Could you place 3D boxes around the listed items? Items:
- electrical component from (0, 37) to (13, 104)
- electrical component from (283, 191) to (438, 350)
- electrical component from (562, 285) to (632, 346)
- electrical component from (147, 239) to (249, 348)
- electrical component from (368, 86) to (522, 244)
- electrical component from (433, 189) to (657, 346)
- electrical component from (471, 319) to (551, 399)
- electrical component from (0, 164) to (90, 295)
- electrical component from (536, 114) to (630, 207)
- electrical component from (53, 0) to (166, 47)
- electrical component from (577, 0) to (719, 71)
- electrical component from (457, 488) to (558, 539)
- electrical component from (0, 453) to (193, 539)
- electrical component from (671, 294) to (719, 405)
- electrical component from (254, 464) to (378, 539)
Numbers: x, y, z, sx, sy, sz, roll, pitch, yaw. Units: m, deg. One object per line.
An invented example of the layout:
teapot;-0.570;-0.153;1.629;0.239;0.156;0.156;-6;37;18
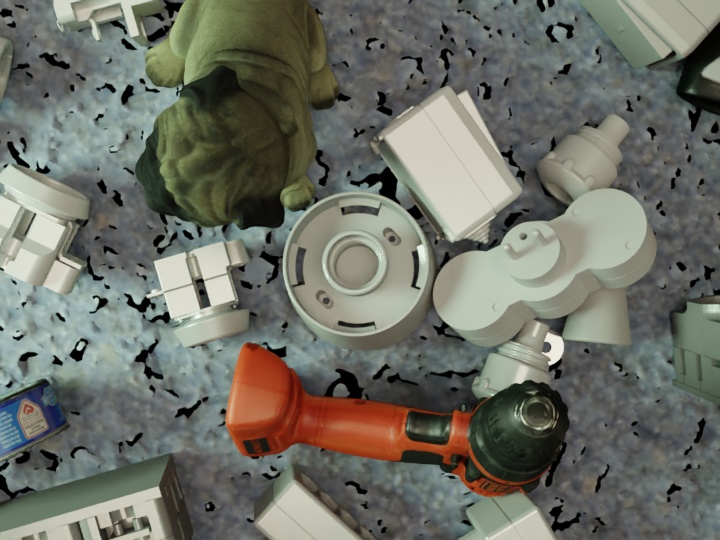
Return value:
electrical component;-0.239;-0.121;0.645;0.047;0.055;0.055;15;91;-10
electrical component;0.000;0.000;0.680;0.099;0.064;0.099;-1;83;4
electrical component;0.156;0.015;0.695;0.044;0.044;0.065;6;87;-6
electrical component;-0.097;0.016;0.670;0.066;0.048;0.055;-17;87;-4
electrical component;0.059;-0.062;0.671;0.061;0.062;0.096;-36;95;-3
electrical component;0.108;-0.006;0.652;0.138;0.074;0.052;-26;62;14
electrical component;0.103;0.062;0.691;0.048;0.048;0.062;23;84;-6
electrical component;-0.200;-0.028;0.652;0.078;0.058;0.057;26;93;-6
electrical component;0.147;-0.072;0.689;0.048;0.048;0.062;42;81;-6
electrical component;-0.158;-0.175;0.655;0.064;0.042;0.081;-15;94;-3
electrical component;0.176;-0.177;0.676;0.096;0.062;0.061;42;89;-6
electrical component;0.084;0.180;0.684;0.077;0.066;0.047;-30;95;-3
electrical component;-0.181;0.169;0.646;0.150;0.089;0.061;-16;94;-4
electrical component;0.268;0.048;0.634;0.105;0.186;0.060;-6;94;-5
electrical component;-0.038;0.182;0.682;0.083;0.047;0.075;43;88;-6
